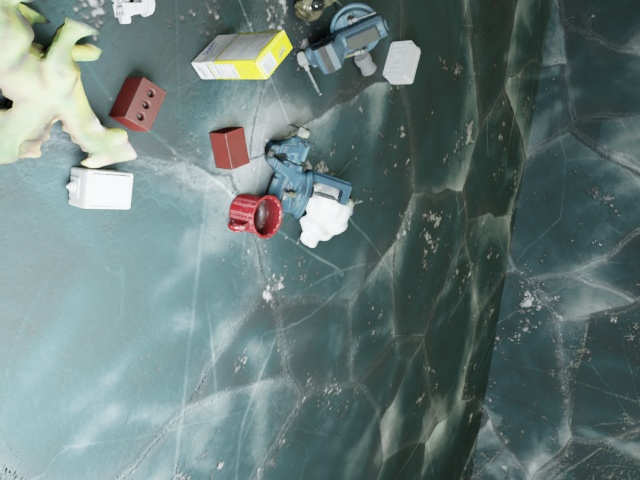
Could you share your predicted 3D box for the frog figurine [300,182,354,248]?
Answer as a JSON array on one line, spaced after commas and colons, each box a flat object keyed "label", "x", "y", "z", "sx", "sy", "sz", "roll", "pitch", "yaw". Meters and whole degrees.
[{"label": "frog figurine", "x": 0.004, "y": -0.065, "z": 1.283, "sx": 0.136, "sy": 0.122, "sz": 0.162, "roll": 47, "pitch": 66, "yaw": -10}]

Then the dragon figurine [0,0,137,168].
[{"label": "dragon figurine", "x": -0.429, "y": -0.211, "z": 0.691, "sx": 0.407, "sy": 0.123, "sz": 0.243, "roll": 21, "pitch": 91, "yaw": -44}]
